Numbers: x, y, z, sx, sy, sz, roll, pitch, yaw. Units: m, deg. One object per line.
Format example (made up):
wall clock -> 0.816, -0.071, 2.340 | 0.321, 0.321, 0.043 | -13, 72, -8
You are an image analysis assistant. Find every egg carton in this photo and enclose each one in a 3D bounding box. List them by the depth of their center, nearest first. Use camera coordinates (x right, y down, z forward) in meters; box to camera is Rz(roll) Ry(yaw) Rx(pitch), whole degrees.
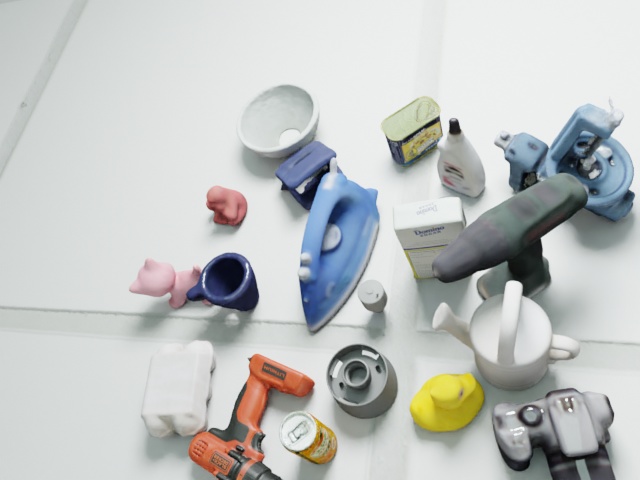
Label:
egg carton -> -0.219, 0.233, 0.899 | 0.107, 0.070, 0.150 | -8, 60, 15

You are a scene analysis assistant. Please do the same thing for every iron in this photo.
iron -> 0.008, 0.003, 0.907 | 0.118, 0.142, 0.258 | 8, 65, 23

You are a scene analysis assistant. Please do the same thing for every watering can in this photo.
watering can -> 0.234, 0.121, 0.732 | 0.172, 0.194, 0.101 | -12, 59, 13

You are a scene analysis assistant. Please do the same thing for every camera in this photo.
camera -> 0.291, 0.259, 0.690 | 0.143, 0.101, 0.136 | -14, 58, 11

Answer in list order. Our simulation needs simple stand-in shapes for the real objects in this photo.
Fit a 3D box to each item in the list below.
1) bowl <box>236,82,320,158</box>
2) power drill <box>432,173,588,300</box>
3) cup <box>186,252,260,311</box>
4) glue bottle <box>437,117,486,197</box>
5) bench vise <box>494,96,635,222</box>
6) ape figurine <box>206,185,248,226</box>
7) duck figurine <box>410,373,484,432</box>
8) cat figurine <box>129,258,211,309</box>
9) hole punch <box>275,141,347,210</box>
bowl -> -0.071, -0.217, 1.098 | 0.167, 0.075, 0.167 | -8, 60, 15
power drill -> 0.256, 0.018, 0.774 | 0.230, 0.209, 0.075 | -38, 57, -4
cup -> -0.151, 0.085, 0.944 | 0.117, 0.095, 0.091 | -24, 57, 5
glue bottle -> 0.215, -0.134, 0.894 | 0.078, 0.173, 0.037 | 25, 73, 29
bench vise -> 0.343, -0.117, 0.813 | 0.206, 0.220, 0.121 | 10, 65, 24
ape figurine -> -0.176, -0.068, 1.040 | 0.076, 0.092, 0.077 | -34, 57, -2
duck figurine -> 0.167, 0.211, 0.769 | 0.104, 0.086, 0.077 | -25, 57, 4
cat figurine -> -0.252, 0.066, 0.975 | 0.127, 0.118, 0.067 | -11, 59, 13
hole punch -> -0.024, -0.125, 1.021 | 0.109, 0.091, 0.100 | -39, 57, -5
